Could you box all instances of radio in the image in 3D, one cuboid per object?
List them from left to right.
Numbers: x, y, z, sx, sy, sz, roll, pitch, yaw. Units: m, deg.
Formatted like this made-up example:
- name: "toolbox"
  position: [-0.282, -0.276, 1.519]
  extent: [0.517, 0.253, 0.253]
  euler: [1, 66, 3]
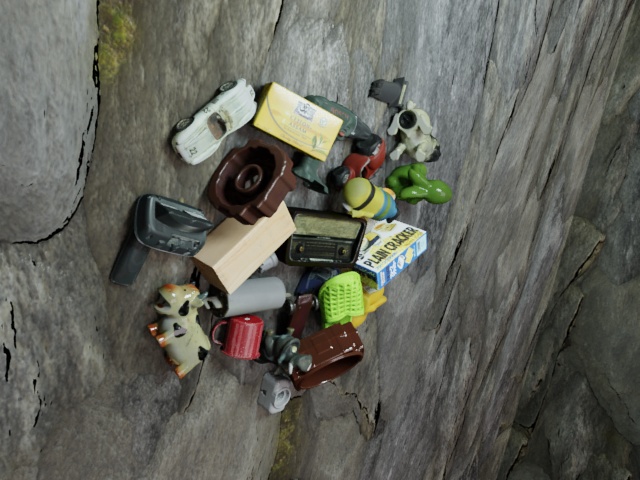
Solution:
- name: "radio"
  position: [-0.003, -0.004, 1.288]
  extent: [0.229, 0.073, 0.131]
  euler: [5, 102, -37]

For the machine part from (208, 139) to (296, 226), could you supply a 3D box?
- name: "machine part"
  position: [-0.133, -0.112, 1.050]
  extent: [0.179, 0.180, 0.056]
  euler: [-58, 143, -11]

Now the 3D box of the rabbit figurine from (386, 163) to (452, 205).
- name: "rabbit figurine"
  position: [0.280, -0.153, 1.485]
  extent: [0.159, 0.170, 0.121]
  euler: [8, 101, -50]

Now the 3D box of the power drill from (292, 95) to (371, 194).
- name: "power drill"
  position: [0.021, -0.213, 1.241]
  extent: [0.232, 0.086, 0.207]
  euler: [26, 91, -49]

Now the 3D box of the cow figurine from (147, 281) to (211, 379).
- name: "cow figurine"
  position: [-0.277, 0.170, 1.086]
  extent: [0.127, 0.086, 0.194]
  euler: [-33, 127, -26]

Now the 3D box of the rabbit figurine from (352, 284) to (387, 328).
- name: "rabbit figurine"
  position: [0.108, 0.172, 1.516]
  extent: [0.162, 0.122, 0.173]
  euler: [-24, 139, -51]

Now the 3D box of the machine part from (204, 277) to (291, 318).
- name: "machine part"
  position: [-0.161, 0.125, 1.199]
  extent: [0.243, 0.079, 0.079]
  euler: [-3, 110, -46]

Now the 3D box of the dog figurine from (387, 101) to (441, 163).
- name: "dog figurine"
  position: [0.277, -0.295, 1.489]
  extent: [0.190, 0.121, 0.172]
  euler: [-24, 128, -57]

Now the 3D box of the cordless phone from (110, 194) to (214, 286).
- name: "cordless phone"
  position: [-0.299, 0.015, 1.009]
  extent: [0.146, 0.089, 0.184]
  euler: [20, 103, -51]

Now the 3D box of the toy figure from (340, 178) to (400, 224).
- name: "toy figure"
  position: [0.126, -0.097, 1.316]
  extent: [0.180, 0.082, 0.089]
  euler: [16, 115, -37]

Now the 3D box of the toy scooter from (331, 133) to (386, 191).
- name: "toy scooter"
  position: [0.108, -0.172, 1.361]
  extent: [0.184, 0.075, 0.135]
  euler: [-48, 136, -16]

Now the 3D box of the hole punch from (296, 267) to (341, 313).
- name: "hole punch"
  position: [0.005, 0.118, 1.386]
  extent: [0.116, 0.092, 0.142]
  euler: [-39, 143, 16]

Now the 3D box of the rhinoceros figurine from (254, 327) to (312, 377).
- name: "rhinoceros figurine"
  position: [-0.098, 0.262, 1.252]
  extent: [0.073, 0.190, 0.112]
  euler: [4, 86, -45]

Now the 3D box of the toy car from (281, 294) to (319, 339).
- name: "toy car"
  position: [-0.065, 0.207, 1.338]
  extent: [0.089, 0.053, 0.202]
  euler: [-5, 128, -31]

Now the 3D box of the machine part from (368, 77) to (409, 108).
- name: "machine part"
  position: [0.179, -0.380, 1.373]
  extent: [0.139, 0.039, 0.084]
  euler: [-9, 123, -48]

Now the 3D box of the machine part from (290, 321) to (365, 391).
- name: "machine part"
  position: [0.010, 0.302, 1.379]
  extent: [0.201, 0.087, 0.201]
  euler: [-23, 156, -11]

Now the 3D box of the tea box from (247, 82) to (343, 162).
- name: "tea box"
  position: [-0.051, -0.240, 1.102]
  extent: [0.169, 0.068, 0.098]
  euler: [22, 94, -22]

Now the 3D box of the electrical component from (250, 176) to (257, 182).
- name: "electrical component"
  position: [-0.125, -0.152, 1.151]
  extent: [0.063, 0.021, 0.093]
  euler: [-23, 123, -40]

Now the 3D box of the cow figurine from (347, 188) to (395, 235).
- name: "cow figurine"
  position: [0.138, -0.067, 1.442]
  extent: [0.167, 0.068, 0.098]
  euler: [-37, 155, -28]

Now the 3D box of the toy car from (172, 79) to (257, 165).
- name: "toy car"
  position: [-0.194, -0.224, 1.013]
  extent: [0.202, 0.056, 0.073]
  euler: [-48, 136, -21]
